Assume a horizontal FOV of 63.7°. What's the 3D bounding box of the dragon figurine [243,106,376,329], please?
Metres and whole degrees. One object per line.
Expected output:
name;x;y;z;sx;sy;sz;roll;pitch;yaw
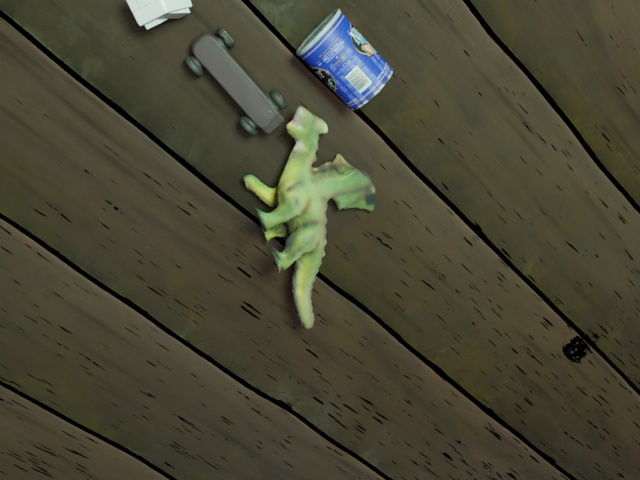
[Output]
dragon figurine;0.003;-0.049;0.977;0.244;0.404;0.123;-25;22;-11
